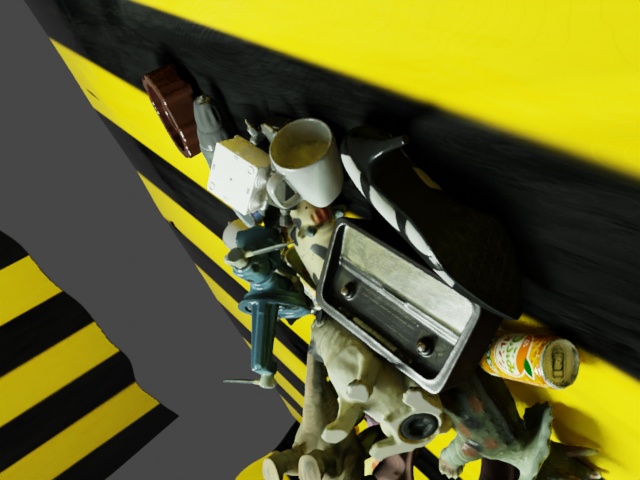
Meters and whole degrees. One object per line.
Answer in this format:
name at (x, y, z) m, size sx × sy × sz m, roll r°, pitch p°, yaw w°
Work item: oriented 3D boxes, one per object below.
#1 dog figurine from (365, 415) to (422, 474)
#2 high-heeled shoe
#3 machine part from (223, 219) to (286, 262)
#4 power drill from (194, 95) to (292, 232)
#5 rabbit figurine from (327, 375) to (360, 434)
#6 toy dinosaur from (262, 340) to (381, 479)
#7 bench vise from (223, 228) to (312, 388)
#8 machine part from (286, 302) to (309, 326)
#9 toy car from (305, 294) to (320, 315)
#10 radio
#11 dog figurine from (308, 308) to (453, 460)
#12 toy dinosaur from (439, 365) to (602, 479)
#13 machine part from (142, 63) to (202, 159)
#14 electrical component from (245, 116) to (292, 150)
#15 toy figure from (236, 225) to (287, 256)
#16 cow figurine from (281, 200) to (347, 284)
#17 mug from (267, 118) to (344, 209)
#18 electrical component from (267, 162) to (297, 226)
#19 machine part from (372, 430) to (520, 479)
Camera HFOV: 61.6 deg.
dog figurine at (0.110, 0.320, 0.931) m, size 0.191 × 0.219 × 0.109 m, roll 18°, pitch 175°, yaw -36°
high-heeled shoe at (0.108, -0.017, 0.572) m, size 0.248 × 0.086 × 0.145 m, roll 57°, pitch 164°, yaw -7°
machine part at (-0.135, 0.022, 1.167) m, size 0.243 × 0.079 × 0.079 m, roll 35°, pitch 155°, yaw 38°
power drill at (-0.130, -0.113, 0.915) m, size 0.207 × 0.086 × 0.231 m, roll 38°, pitch 156°, yaw 21°
rabbit figurine at (0.085, 0.316, 1.129) m, size 0.122 × 0.173 × 0.162 m, roll 18°, pitch 98°, yaw 56°
toy dinosaur at (0.012, 0.317, 0.810) m, size 0.105 × 0.198 × 0.470 m, roll 1°, pitch 99°, yaw 34°
bench vise at (-0.084, 0.108, 0.852) m, size 0.129 × 0.240 × 0.223 m, roll -1°, pitch 160°, yaw 9°
machine part at (-0.060, 0.134, 1.102) m, size 0.084 × 0.039 × 0.139 m, roll 65°, pitch 160°, yaw 0°
toy car at (-0.041, 0.111, 1.153) m, size 0.073 × 0.056 × 0.202 m, roll 61°, pitch 157°, yaw -11°
radio at (0.099, 0.073, 0.661) m, size 0.230 × 0.073 × 0.131 m, roll 34°, pitch 114°, yaw 41°
dog figurine at (0.074, 0.170, 0.710) m, size 0.172 × 0.121 × 0.191 m, roll 28°, pitch -157°, yaw -18°
toy dinosaur at (0.190, 0.188, 0.711) m, size 0.405 × 0.131 × 0.192 m, roll 53°, pitch 149°, yaw 6°
machine part at (-0.261, -0.234, 0.989) m, size 0.179 × 0.056 × 0.179 m, roll 52°, pitch 162°, yaw 24°
electrical component at (-0.061, -0.143, 0.759) m, size 0.102 × 0.045 × 0.078 m, roll 29°, pitch 149°, yaw 46°
toy figure at (-0.107, 0.012, 1.012) m, size 0.180 × 0.089 × 0.082 m, roll 106°, pitch 154°, yaw -87°
cow figurine at (-0.002, -0.002, 0.822) m, size 0.127 × 0.085 × 0.194 m, roll 35°, pitch 153°, yaw 52°
mug at (-0.015, -0.082, 0.690) m, size 0.081 × 0.109 × 0.107 m, roll 29°, pitch 164°, yaw 32°
electrical component at (-0.055, -0.068, 0.760) m, size 0.063 × 0.021 × 0.094 m, roll 23°, pitch 115°, yaw 56°
machine part at (0.198, 0.341, 0.822) m, size 0.201 × 0.201 × 0.087 m, roll 51°, pitch 158°, yaw -1°
